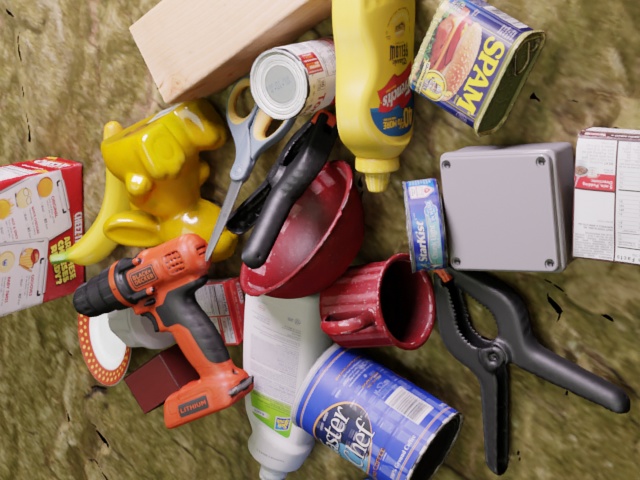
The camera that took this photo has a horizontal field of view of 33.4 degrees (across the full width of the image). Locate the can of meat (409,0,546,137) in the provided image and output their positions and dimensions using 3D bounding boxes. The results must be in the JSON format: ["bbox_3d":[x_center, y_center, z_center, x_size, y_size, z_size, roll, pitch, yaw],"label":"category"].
[{"bbox_3d":[0.135,-0.157,0.938,0.084,0.057,0.102,37,121,23],"label":"can of meat"}]

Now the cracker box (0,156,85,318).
[{"bbox_3d":[-0.375,0.002,1.236,0.072,0.213,0.164,15,112,32],"label":"cracker box"}]

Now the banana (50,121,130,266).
[{"bbox_3d":[-0.246,-0.042,1.230,0.198,0.069,0.037,-63,34,21],"label":"banana"}]

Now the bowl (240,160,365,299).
[{"bbox_3d":[-0.007,0.001,1.047,0.055,0.162,0.162,38,130,-23],"label":"bowl"}]

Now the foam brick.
[{"bbox_3d":[-0.181,0.160,1.250,0.078,0.052,0.051,-36,83,36],"label":"foam brick"}]

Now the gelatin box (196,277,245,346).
[{"bbox_3d":[-0.123,0.081,1.202,0.089,0.030,0.073,-7,99,35],"label":"gelatin box"}]

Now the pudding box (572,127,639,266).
[{"bbox_3d":[0.261,-0.036,0.899,0.090,0.039,0.113,8,110,32],"label":"pudding box"}]

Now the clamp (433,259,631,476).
[{"bbox_3d":[0.168,0.115,1.008,0.210,0.036,0.165,52,125,12],"label":"clamp"}]

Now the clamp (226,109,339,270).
[{"bbox_3d":[-0.039,-0.056,1.070,0.171,0.039,0.120,-56,28,-1],"label":"clamp"}]

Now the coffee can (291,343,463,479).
[{"bbox_3d":[0.056,0.178,1.063,0.140,0.102,0.103,31,119,23],"label":"coffee can"}]

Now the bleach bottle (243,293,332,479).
[{"bbox_3d":[-0.044,0.151,1.150,0.103,0.067,0.251,22,118,28],"label":"bleach bottle"}]

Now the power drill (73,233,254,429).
[{"bbox_3d":[-0.165,0.102,1.134,0.185,0.057,0.187,-23,94,31],"label":"power drill"}]

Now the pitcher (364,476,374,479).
[{"bbox_3d":[0.014,0.349,1.124,0.243,0.144,0.149,-40,84,33],"label":"pitcher"}]

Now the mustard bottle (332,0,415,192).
[{"bbox_3d":[0.051,-0.138,0.975,0.058,0.096,0.192,8,108,31],"label":"mustard bottle"}]

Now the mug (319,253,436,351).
[{"bbox_3d":[0.047,0.067,1.031,0.082,0.117,0.093,-9,104,41],"label":"mug"}]

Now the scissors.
[{"bbox_3d":[-0.089,-0.084,1.092,0.096,0.016,0.202,39,99,34],"label":"scissors"}]

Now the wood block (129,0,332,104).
[{"bbox_3d":[-0.076,-0.223,1.041,0.206,0.090,0.091,-28,87,37],"label":"wood block"}]

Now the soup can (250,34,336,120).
[{"bbox_3d":[-0.010,-0.155,1.007,0.069,0.102,0.068,12,112,32],"label":"soup can"}]

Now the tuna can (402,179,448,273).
[{"bbox_3d":[0.097,-0.014,0.987,0.034,0.086,0.086,-7,102,4],"label":"tuna can"}]
